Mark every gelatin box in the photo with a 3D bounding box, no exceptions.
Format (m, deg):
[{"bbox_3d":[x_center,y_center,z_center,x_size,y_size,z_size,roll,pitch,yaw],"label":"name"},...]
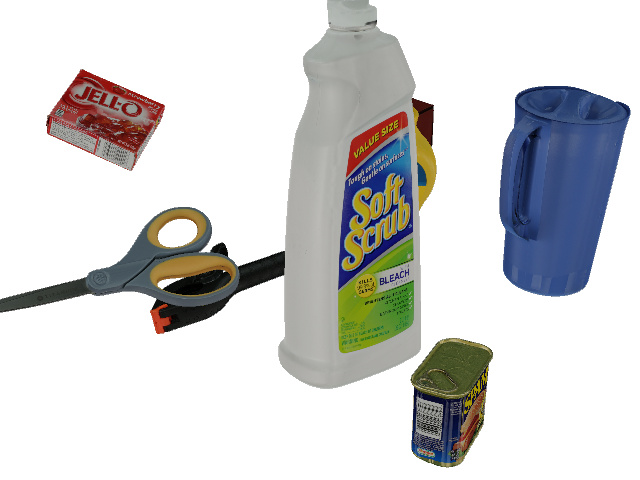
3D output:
[{"bbox_3d":[-0.202,-0.115,1.003,0.089,0.073,0.030,24,-42,-3],"label":"gelatin box"}]

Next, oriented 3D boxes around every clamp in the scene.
[{"bbox_3d":[-0.109,0.049,1.153,0.120,0.039,0.171,-5,26,35],"label":"clamp"}]

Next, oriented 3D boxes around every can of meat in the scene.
[{"bbox_3d":[0.125,0.156,1.027,0.057,0.084,0.102,12,27,23],"label":"can of meat"}]

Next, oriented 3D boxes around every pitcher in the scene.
[{"bbox_3d":[0.282,-0.056,1.295,0.149,0.243,0.145,4,27,1],"label":"pitcher"}]

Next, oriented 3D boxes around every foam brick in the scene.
[{"bbox_3d":[0.081,-0.130,1.190,0.078,0.053,0.051,22,37,35],"label":"foam brick"}]

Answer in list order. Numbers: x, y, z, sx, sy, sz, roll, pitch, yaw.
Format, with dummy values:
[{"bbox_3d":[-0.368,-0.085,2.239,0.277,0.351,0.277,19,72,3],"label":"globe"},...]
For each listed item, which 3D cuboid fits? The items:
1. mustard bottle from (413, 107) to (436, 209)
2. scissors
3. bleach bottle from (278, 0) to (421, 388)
[{"bbox_3d":[0.057,-0.053,0.995,0.096,0.192,0.058,9,28,-2],"label":"mustard bottle"},{"bbox_3d":[-0.164,0.016,0.829,0.201,0.096,0.016,0,-33,-11],"label":"scissors"},{"bbox_3d":[0.017,-0.034,0.707,0.102,0.251,0.068,-16,25,-31],"label":"bleach bottle"}]
